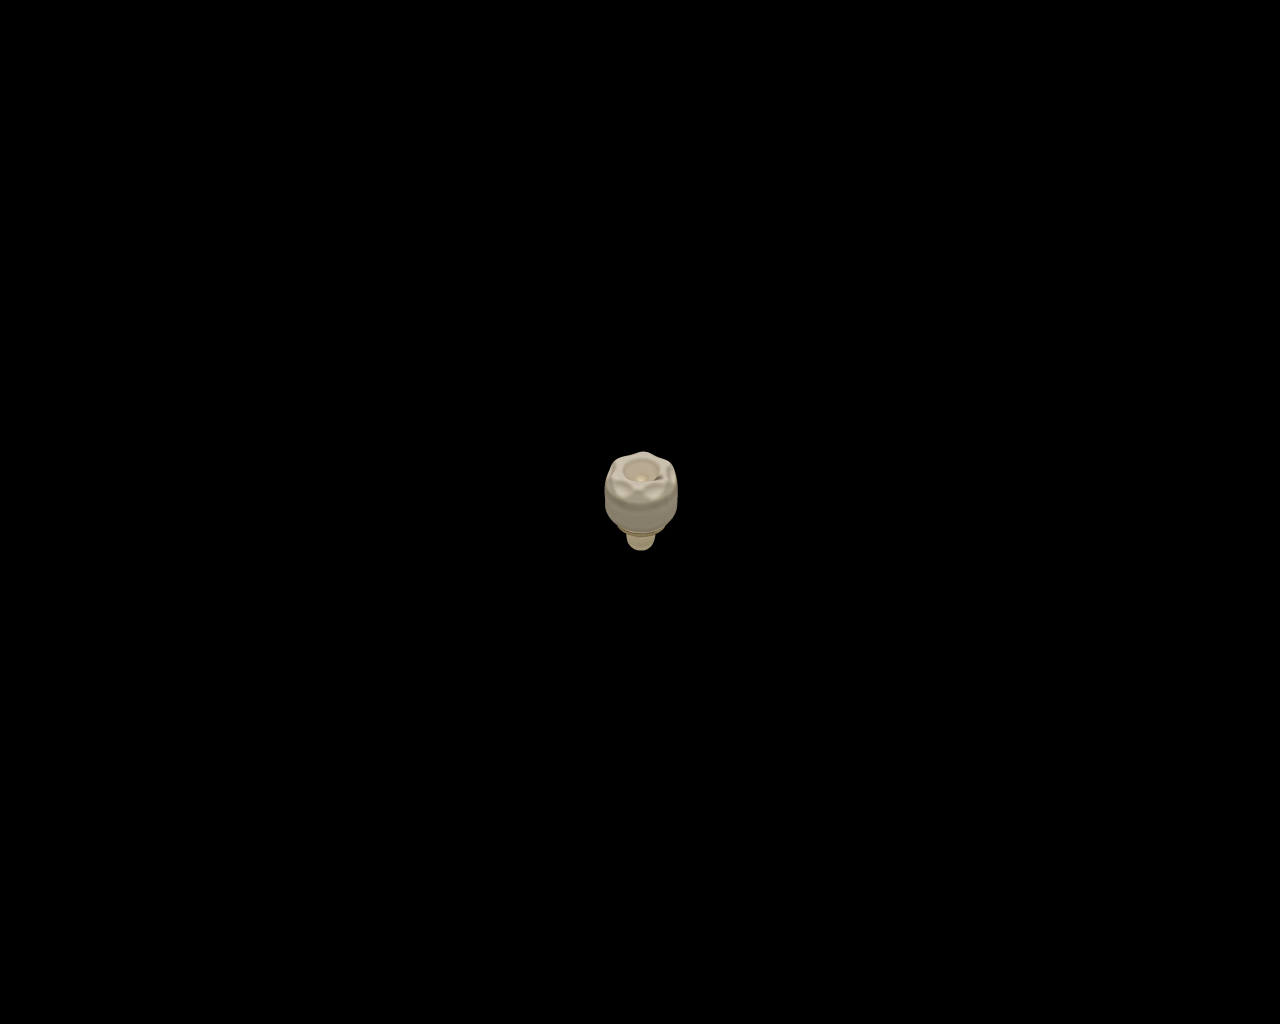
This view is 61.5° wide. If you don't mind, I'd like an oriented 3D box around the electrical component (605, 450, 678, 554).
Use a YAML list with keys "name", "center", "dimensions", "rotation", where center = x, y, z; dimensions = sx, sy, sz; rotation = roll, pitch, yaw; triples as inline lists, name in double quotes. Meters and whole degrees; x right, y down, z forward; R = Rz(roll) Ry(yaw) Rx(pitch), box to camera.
- name: "electrical component"
  center: [0.001, -0.003, 0.650]
  dimensions: [0.043, 0.062, 0.043]
  rotation: [0, 40, 0]
